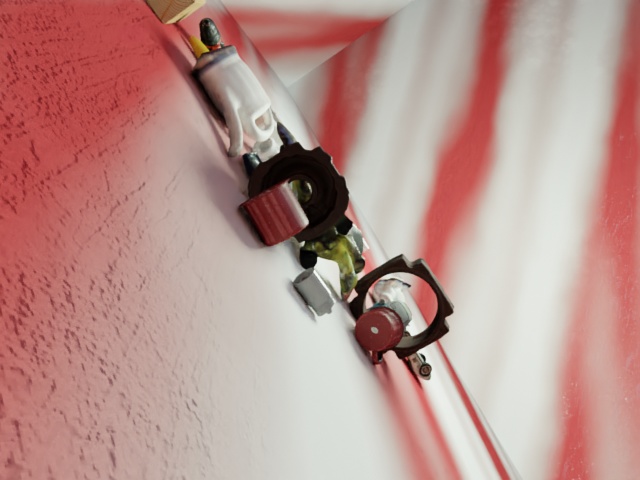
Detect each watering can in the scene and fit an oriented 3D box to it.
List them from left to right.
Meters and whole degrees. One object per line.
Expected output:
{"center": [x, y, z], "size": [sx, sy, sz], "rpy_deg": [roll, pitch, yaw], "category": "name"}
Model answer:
{"center": [-0.183, -0.300, 1.093], "size": [0.222, 0.103, 0.354], "rpy_deg": [54, 19, -15], "category": "watering can"}

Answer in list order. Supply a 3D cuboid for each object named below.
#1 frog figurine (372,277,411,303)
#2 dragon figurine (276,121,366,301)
{"center": [0.216, 0.201, 1.569], "size": [0.135, 0.123, 0.162], "rpy_deg": [59, 38, -66], "category": "frog figurine"}
{"center": [0.003, -0.054, 1.078], "size": [0.245, 0.122, 0.407], "rpy_deg": [-78, 150, -79], "category": "dragon figurine"}
